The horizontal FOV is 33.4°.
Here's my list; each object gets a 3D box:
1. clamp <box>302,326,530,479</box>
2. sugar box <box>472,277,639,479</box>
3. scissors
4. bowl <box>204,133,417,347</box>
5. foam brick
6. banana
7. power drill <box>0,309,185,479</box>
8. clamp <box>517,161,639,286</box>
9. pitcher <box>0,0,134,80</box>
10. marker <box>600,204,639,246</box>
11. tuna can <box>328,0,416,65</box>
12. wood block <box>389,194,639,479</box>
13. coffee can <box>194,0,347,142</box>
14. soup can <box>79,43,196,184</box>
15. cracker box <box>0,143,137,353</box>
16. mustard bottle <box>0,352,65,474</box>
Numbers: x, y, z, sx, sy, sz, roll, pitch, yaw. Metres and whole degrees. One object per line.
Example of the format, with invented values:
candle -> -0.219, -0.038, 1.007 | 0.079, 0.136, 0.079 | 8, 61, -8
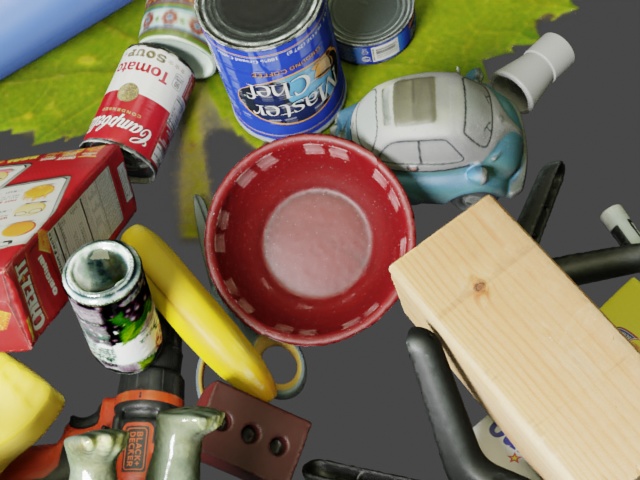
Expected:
clamp -> 0.099, 0.166, 0.717 | 0.210, 0.165, 0.036 | 35, 33, 16
sugar box -> 0.195, 0.119, 0.758 | 0.176, 0.048, 0.093 | -41, 65, -12
scissors -> -0.058, 0.049, 0.851 | 0.096, 0.016, 0.202 | -4, 65, 7
bowl -> -0.005, 0.001, 0.827 | 0.162, 0.055, 0.162 | -1, 85, 7
foam brick -> -0.055, 0.142, 0.770 | 0.078, 0.051, 0.053 | 25, 69, -9
banana -> -0.101, 0.045, 0.812 | 0.037, 0.069, 0.198 | -46, 59, 4
power drill -> -0.195, 0.140, 0.808 | 0.188, 0.057, 0.184 | -3, 61, 9
clamp -> 0.165, 0.025, 0.807 | 0.171, 0.039, 0.120 | -46, 48, -6
pitcher -> -0.238, -0.237, 0.942 | 0.243, 0.149, 0.145 | -30, 55, 13
marker -> 0.253, 0.025, 0.808 | 0.020, 0.020, 0.121 | -27, 64, -4
tuna can -> 0.042, -0.197, 0.940 | 0.086, 0.033, 0.086 | -4, 64, 8
wood block -> 0.147, 0.081, 0.711 | 0.091, 0.090, 0.206 | -36, 61, -5
coffee can -> -0.037, -0.158, 0.875 | 0.103, 0.140, 0.103 | -4, 64, 7
soup can -> -0.154, -0.108, 0.913 | 0.068, 0.068, 0.102 | 13, 67, 15
cracker box -> -0.252, 0.007, 0.804 | 0.164, 0.072, 0.213 | -6, 27, 15
mustard bottle -> -0.273, 0.161, 0.745 | 0.096, 0.058, 0.191 | 30, 72, 20
